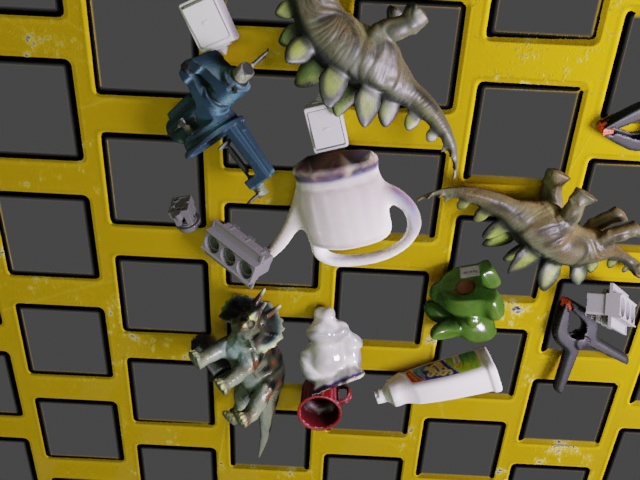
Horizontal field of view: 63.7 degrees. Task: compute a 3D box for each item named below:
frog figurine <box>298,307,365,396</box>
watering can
[{"bbox_3d":[0.016,0.219,1.058,0.136,0.122,0.161,-25,75,20],"label":"frog figurine"},{"bbox_3d":[0.003,-0.047,0.933,0.347,0.106,0.221,-7,112,15],"label":"watering can"}]
